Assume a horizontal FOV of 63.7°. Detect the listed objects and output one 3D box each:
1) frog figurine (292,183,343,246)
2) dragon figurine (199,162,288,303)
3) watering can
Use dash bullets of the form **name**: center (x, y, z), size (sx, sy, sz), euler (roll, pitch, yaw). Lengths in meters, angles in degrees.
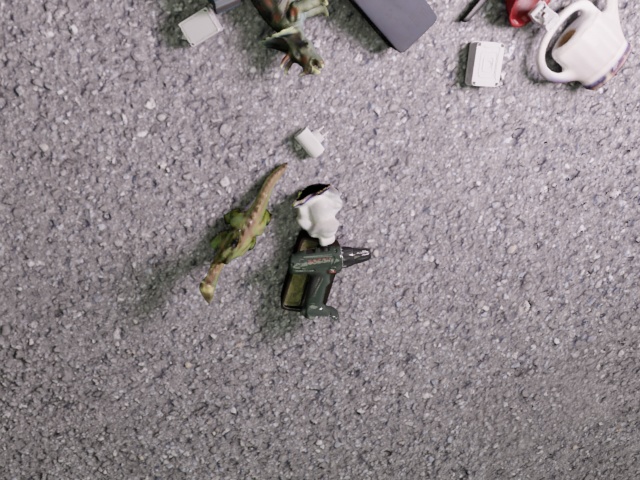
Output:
- **frog figurine**: center (0.004, -0.071, 1.411), size (0.138, 0.124, 0.157), euler (-34, 117, -12)
- **dragon figurine**: center (-0.204, -0.015, 1.339), size (0.122, 0.246, 0.406), euler (29, 105, -11)
- **watering can**: center (0.725, -0.545, 1.344), size (0.223, 0.105, 0.345), euler (36, 102, -15)
